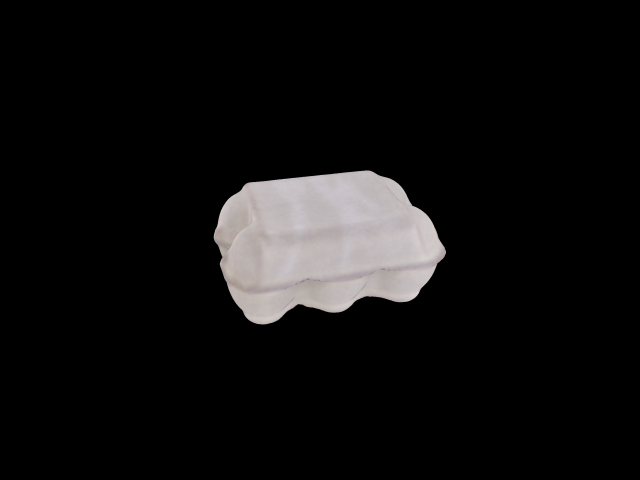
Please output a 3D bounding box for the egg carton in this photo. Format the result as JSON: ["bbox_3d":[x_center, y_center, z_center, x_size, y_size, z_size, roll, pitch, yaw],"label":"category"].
[{"bbox_3d":[0.004,0.001,0.400,0.150,0.069,0.107,-8,32,-14],"label":"egg carton"}]
